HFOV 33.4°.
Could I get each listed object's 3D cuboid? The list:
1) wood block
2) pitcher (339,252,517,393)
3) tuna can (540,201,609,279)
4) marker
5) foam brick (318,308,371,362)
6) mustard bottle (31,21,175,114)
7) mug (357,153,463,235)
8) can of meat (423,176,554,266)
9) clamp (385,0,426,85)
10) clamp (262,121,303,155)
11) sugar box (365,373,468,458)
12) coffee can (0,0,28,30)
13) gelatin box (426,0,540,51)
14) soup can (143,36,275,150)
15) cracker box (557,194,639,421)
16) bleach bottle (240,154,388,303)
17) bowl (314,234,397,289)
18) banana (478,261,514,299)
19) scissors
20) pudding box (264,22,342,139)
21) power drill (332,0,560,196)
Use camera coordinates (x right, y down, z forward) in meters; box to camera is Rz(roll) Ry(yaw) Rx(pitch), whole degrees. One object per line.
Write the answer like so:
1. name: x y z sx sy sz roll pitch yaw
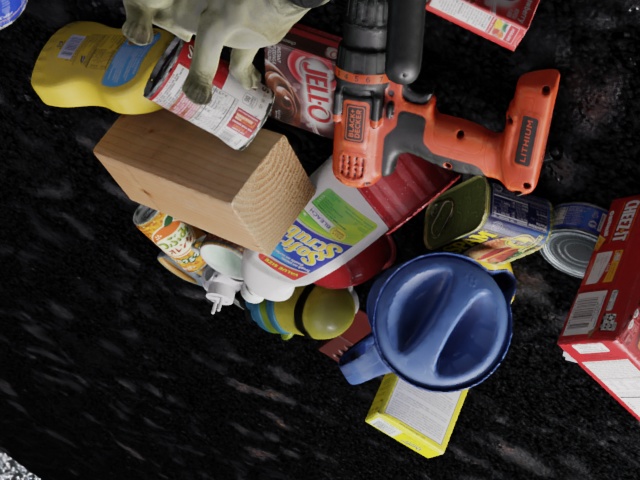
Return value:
1. wood block: -0.119 -0.071 1.085 0.206 0.090 0.090 21 156 36
2. pitcher: 0.101 0.083 1.112 0.149 0.145 0.243 12 179 -2
3. tuna can: 0.258 0.002 1.039 0.086 0.033 0.086 21 152 11
4. marker: 0.180 -0.069 0.999 0.020 0.020 0.121 39 150 -22
5. foam brick: 0.040 0.129 1.423 0.053 0.051 0.078 31 152 -7
6. mustard bottle: -0.190 -0.170 1.062 0.192 0.096 0.058 10 147 28
7. mug: 0.083 -0.072 1.006 0.117 0.093 0.081 -39 89 19
8. can of meat: 0.163 -0.016 1.037 0.083 0.057 0.102 15 158 -25
9. clamp: 0.062 -0.237 0.739 0.036 0.164 0.210 1 130 -8
10. clamp: -0.097 -0.128 1.114 0.171 0.039 0.120 39 150 -23
11. sugar box: 0.130 0.156 1.258 0.093 0.176 0.048 32 150 -10
12. coffee can: -0.326 -0.275 0.995 0.103 0.102 0.140 27 152 0
13. gelatin box: 0.125 -0.189 0.768 0.073 0.089 0.030 26 150 0
14. soup can: -0.102 -0.135 0.982 0.102 0.068 0.069 30 153 -20
15. cracker box: 0.329 0.084 0.978 0.213 0.164 0.072 41 151 -25
16. bleach bottle: -0.008 0.001 1.151 0.102 0.068 0.251 39 133 -6
17. bowl: 0.006 0.009 1.245 0.162 0.055 0.162 20 152 11
18. banana: 0.178 0.036 1.160 0.070 0.037 0.198 16 150 20
19. scissors: -0.136 0.065 1.504 0.201 0.016 0.096 30 152 -7
20. pudding box: -0.005 -0.148 1.002 0.090 0.039 0.113 21 151 11
21. power drill: 0.102 -0.120 0.900 0.188 0.057 0.184 12 121 15
